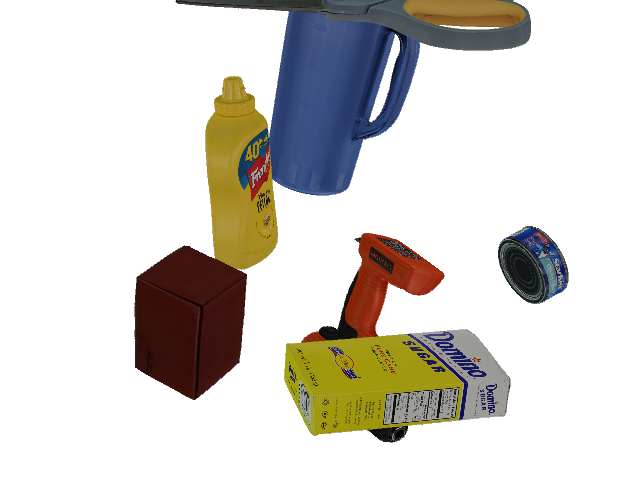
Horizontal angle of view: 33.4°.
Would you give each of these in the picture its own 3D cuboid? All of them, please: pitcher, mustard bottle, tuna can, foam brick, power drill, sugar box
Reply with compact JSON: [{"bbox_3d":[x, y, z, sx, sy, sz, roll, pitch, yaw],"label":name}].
[{"bbox_3d":[0.016,-0.177,1.264,0.145,0.243,0.149,8,23,-13],"label":"pitcher"},{"bbox_3d":[-0.082,-0.074,1.095,0.058,0.192,0.096,7,27,21],"label":"mustard bottle"},{"bbox_3d":[0.242,0.029,1.221,0.033,0.086,0.086,-27,10,-20],"label":"tuna can"},{"bbox_3d":[-0.085,0.053,0.697,0.053,0.078,0.051,24,37,23],"label":"foam brick"},{"bbox_3d":[0.061,0.100,1.151,0.057,0.188,0.185,13,18,-41],"label":"power drill"},{"bbox_3d":[0.065,0.120,0.924,0.176,0.048,0.093,-6,26,-15],"label":"sugar box"}]

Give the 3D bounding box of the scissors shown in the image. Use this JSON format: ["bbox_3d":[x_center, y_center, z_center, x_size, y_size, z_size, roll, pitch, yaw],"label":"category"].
[{"bbox_3d":[0.026,-0.143,0.616,0.202,0.016,0.096,14,42,21],"label":"scissors"}]
